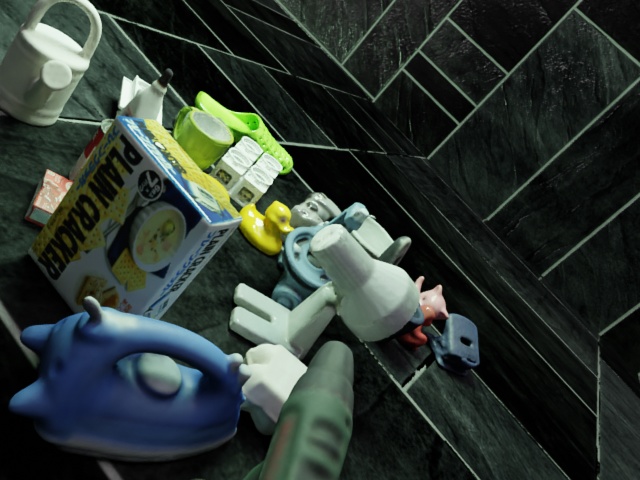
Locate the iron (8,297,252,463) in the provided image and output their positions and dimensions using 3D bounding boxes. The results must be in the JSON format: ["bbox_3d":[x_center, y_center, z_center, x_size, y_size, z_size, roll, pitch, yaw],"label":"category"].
[{"bbox_3d":[-0.157,0.137,0.576,0.259,0.141,0.118,26,28,-36],"label":"iron"}]

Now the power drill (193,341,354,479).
[{"bbox_3d":[-0.050,0.217,0.526,0.076,0.208,0.229,38,23,-12],"label":"power drill"}]

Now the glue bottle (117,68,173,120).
[{"bbox_3d":[-0.285,-0.206,0.920,0.037,0.173,0.078,14,36,-49],"label":"glue bottle"}]

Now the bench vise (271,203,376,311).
[{"bbox_3d":[0.000,-0.002,0.975,0.122,0.219,0.207,31,25,-27],"label":"bench vise"}]

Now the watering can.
[{"bbox_3d":[-0.386,-0.264,0.829,0.172,0.193,0.101,53,25,23],"label":"watering can"}]

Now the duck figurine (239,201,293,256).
[{"bbox_3d":[-0.094,-0.035,1.051,0.104,0.086,0.078,46,23,6],"label":"duck figurine"}]

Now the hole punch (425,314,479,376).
[{"bbox_3d":[0.300,0.227,1.238,0.109,0.091,0.101,27,28,-34],"label":"hole punch"}]

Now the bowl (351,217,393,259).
[{"bbox_3d":[0.097,0.010,1.302,0.168,0.074,0.167,36,24,-18],"label":"bowl"}]

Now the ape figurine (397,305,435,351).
[{"bbox_3d":[0.198,0.170,1.168,0.076,0.092,0.078,36,24,-16],"label":"ape figurine"}]

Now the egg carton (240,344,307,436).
[{"bbox_3d":[-0.046,0.205,0.734,0.150,0.069,0.107,41,23,-5],"label":"egg carton"}]

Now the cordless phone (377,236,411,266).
[{"bbox_3d":[0.125,0.063,1.113,0.094,0.185,0.148,48,23,11],"label":"cordless phone"}]

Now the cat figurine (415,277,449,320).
[{"bbox_3d":[0.224,0.133,1.241,0.067,0.117,0.127,29,26,-30],"label":"cat figurine"}]

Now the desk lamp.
[{"bbox_3d":[0.010,0.086,0.846,0.204,0.213,0.118,33,24,-22],"label":"desk lamp"}]

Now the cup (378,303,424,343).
[{"bbox_3d":[0.144,0.151,1.108,0.091,0.095,0.118,51,24,18],"label":"cup"}]

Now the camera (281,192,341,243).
[{"bbox_3d":[0.003,-0.021,1.167,0.137,0.100,0.143,44,23,1],"label":"camera"}]
